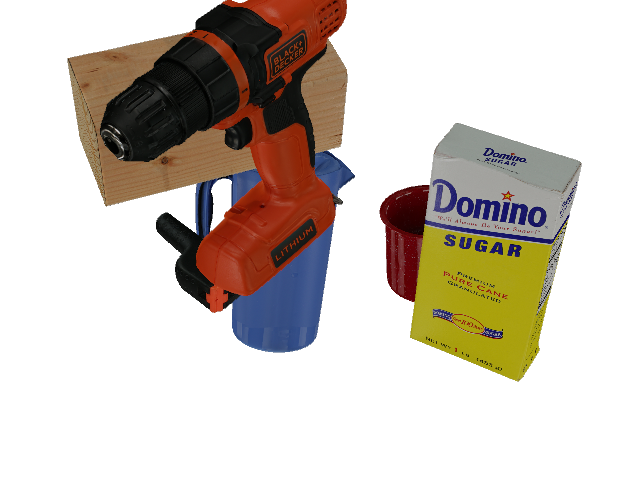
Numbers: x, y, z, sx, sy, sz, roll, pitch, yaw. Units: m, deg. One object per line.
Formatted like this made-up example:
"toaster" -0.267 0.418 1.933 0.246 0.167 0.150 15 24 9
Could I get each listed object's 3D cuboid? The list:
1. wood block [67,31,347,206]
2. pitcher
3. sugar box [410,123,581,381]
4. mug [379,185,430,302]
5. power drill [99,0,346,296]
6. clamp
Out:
"wood block" -0.091 -0.111 0.877 0.205 0.090 0.091 -16 -37 -16
"pitcher" -0.059 0.009 1.296 0.149 0.243 0.144 17 25 28
"sugar box" 0.119 0.012 0.753 0.093 0.176 0.048 20 45 21
"mug" 0.106 0.012 0.995 0.093 0.081 0.117 -11 34 -11
"power drill" -0.050 -0.055 0.660 0.057 0.188 0.184 31 55 28
"clamp" -0.096 0.014 1.072 0.120 0.039 0.171 -10 33 -11
